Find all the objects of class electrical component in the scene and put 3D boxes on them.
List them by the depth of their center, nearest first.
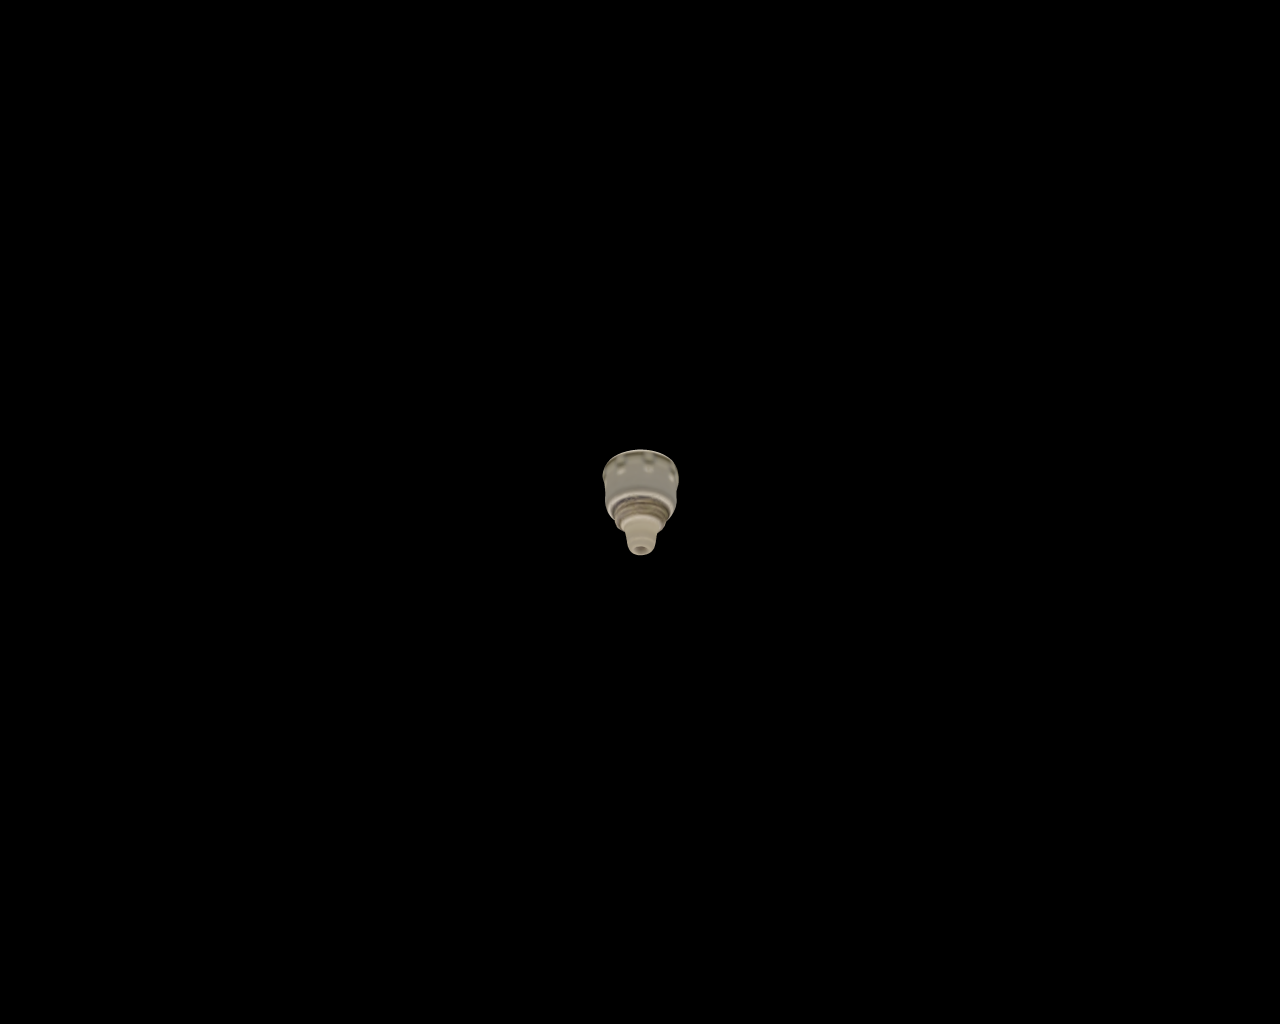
[{"bbox_3d":[0.001,-0.003,0.650,0.048,0.062,0.048,0,-32,0],"label":"electrical component"}]
